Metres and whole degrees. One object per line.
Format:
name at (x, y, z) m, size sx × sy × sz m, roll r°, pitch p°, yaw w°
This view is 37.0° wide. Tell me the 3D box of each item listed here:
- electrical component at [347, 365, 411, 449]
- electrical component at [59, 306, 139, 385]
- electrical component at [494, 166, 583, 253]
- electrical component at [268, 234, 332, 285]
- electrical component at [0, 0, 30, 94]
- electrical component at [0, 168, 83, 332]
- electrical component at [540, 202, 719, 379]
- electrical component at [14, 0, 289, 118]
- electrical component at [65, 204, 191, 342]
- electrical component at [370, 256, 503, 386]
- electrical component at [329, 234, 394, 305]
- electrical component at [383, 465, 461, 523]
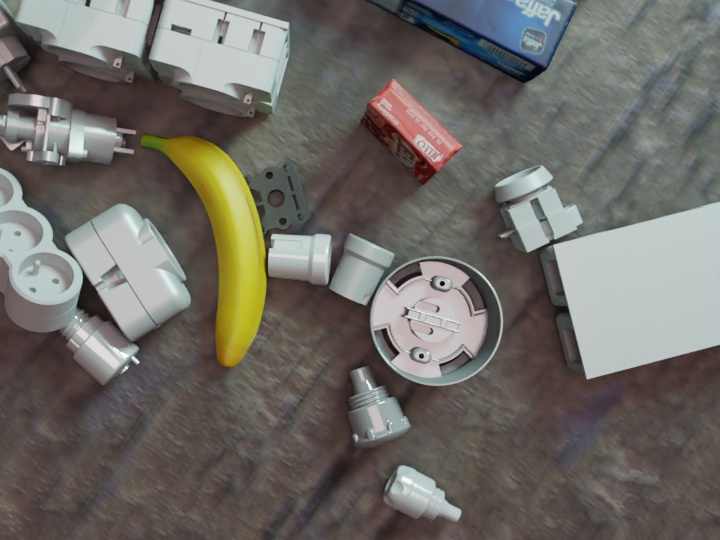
electrical component at (0.009, 0.107, 0.845) m, size 0.048 × 0.048 × 0.062 m, roll -19°, pitch 83°, yaw -4°
electrical component at (-0.208, 0.054, 0.832) m, size 0.078 × 0.040 × 0.040 m, roll 43°, pitch 87°, yaw -2°
electrical component at (0.137, -0.050, 0.855) m, size 0.066 × 0.048 × 0.055 m, roll -25°, pitch 98°, yaw -4°
electrical component at (-0.047, -0.010, 0.845) m, size 0.046 × 0.040 × 0.040 m, roll 5°, pitch 89°, yaw 2°
electrical component at (-0.278, -0.168, 0.819) m, size 0.047 × 0.066 × 0.076 m, roll -34°, pitch 91°, yaw -4°
electrical component at (-0.265, -0.007, 0.818) m, size 0.052 × 0.073 × 0.138 m, roll -26°, pitch 67°, yaw -37°
electrical component at (0.248, 0.010, 0.853) m, size 0.186 × 0.060 × 0.105 m, roll -14°, pitch 90°, yaw -4°
electrical component at (-0.151, -0.169, 0.808) m, size 0.186 × 0.105 × 0.060 m, roll 15°, pitch 88°, yaw -3°
electrical component at (-0.174, -0.001, 0.829) m, size 0.059 × 0.054 × 0.095 m, roll -32°, pitch 91°, yaw -3°
electrical component at (0.057, 0.039, 0.838) m, size 0.099 × 0.064 × 0.099 m, roll 0°, pitch 89°, yaw -4°
electrical component at (0.000, 0.000, 0.848) m, size 0.040 × 0.040 × 0.046 m, roll 25°, pitch 93°, yaw -3°
electrical component at (0.051, 0.181, 0.850) m, size 0.061 × 0.035 × 0.035 m, roll 28°, pitch 87°, yaw -5°
